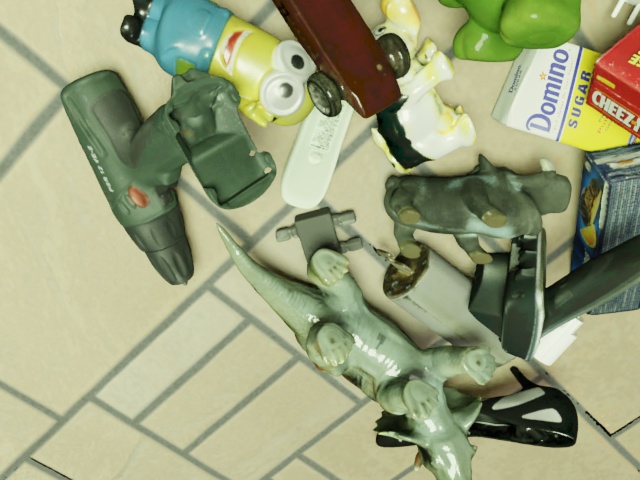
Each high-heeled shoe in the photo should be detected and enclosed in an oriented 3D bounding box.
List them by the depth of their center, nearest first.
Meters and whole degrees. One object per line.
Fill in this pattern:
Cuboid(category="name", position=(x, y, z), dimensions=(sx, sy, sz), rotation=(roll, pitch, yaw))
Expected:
Cuboid(category="high-heeled shoe", position=(0.193, 0.246, 0.680), dimensions=(0.249, 0.145, 0.086), rotation=(-31, 114, 8))

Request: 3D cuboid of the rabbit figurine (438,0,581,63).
Cuboid(category="rabbit figurine", position=(0.112, -0.228, 0.410), dimensions=(0.170, 0.121, 0.159), rotation=(8, 105, -12))

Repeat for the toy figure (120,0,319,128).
Cuboid(category="toy figure", position=(-0.084, -0.168, 0.492), dimensions=(0.180, 0.089, 0.082), rotation=(22, 111, -6))

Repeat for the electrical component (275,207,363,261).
Cuboid(category="electrical component", position=(-0.001, -0.002, 0.611), dimensions=(0.094, 0.021, 0.063), rotation=(-14, 117, 2))

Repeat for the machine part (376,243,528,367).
Cuboid(category="machine part", position=(0.159, 0.080, 0.634), dimensions=(0.243, 0.079, 0.079), rotation=(35, 108, -19))

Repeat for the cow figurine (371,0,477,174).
Cuboid(category="cow figurine", position=(0.080, -0.150, 0.524), dimensions=(0.098, 0.068, 0.167), rotation=(-26, 114, 15))

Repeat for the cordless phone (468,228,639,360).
Cuboid(category="cordless phone", position=(0.255, 0.028, 0.560), dimensions=(0.088, 0.146, 0.184), rotation=(41, 130, -7))

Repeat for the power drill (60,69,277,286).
Cuboid(category="power drill", position=(-0.135, -0.057, 0.499), dimensions=(0.086, 0.207, 0.231), rotation=(-38, 111, -34))

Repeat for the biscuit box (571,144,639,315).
Cuboid(category="biscuit box", position=(0.322, -0.003, 0.590), dimensions=(0.063, 0.059, 0.202), rotation=(-9, 129, 8))

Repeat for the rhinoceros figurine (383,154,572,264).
Cuboid(category="rhinoceros figurine", position=(0.163, -0.037, 0.566), dimensions=(0.190, 0.112, 0.073), rotation=(-2, 134, 10))

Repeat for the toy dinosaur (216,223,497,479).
Cuboid(category="toy dinosaur", position=(0.047, 0.126, 0.615), dimensions=(0.405, 0.192, 0.131), rotation=(40, 64, 6))

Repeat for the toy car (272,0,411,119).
Cuboid(category="toy car", position=(-0.004, -0.192, 0.450), dimensions=(0.089, 0.053, 0.202), rotation=(-35, 93, -17))
